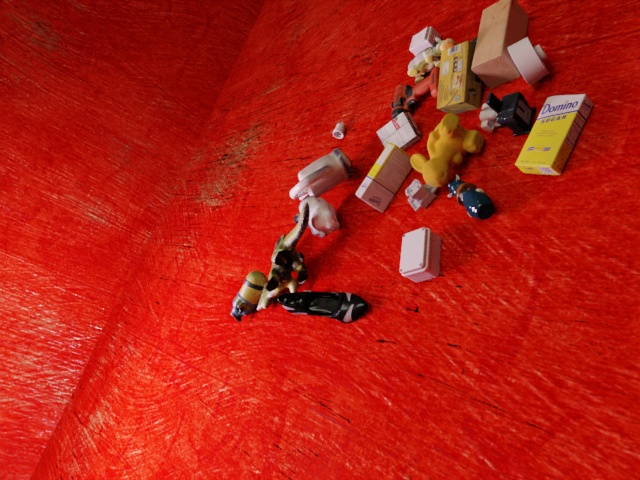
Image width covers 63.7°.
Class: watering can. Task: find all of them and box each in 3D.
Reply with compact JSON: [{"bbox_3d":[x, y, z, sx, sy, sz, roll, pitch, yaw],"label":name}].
[{"bbox_3d":[0.000,-0.200,1.684,0.224,0.104,0.347,-32,1,0],"label":"watering can"}]

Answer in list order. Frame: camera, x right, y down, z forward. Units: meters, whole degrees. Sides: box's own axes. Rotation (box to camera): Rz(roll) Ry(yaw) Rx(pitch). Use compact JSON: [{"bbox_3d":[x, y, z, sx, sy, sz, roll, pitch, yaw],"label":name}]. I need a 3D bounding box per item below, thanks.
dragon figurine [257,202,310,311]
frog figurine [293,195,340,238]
[{"bbox_3d":[-0.117,0.051,1.616,0.122,0.407,0.246,15,12,-22],"label":"dragon figurine"},{"bbox_3d":[0.005,-0.079,1.570,0.124,0.137,0.157,-41,3,-24],"label":"frog figurine"}]
